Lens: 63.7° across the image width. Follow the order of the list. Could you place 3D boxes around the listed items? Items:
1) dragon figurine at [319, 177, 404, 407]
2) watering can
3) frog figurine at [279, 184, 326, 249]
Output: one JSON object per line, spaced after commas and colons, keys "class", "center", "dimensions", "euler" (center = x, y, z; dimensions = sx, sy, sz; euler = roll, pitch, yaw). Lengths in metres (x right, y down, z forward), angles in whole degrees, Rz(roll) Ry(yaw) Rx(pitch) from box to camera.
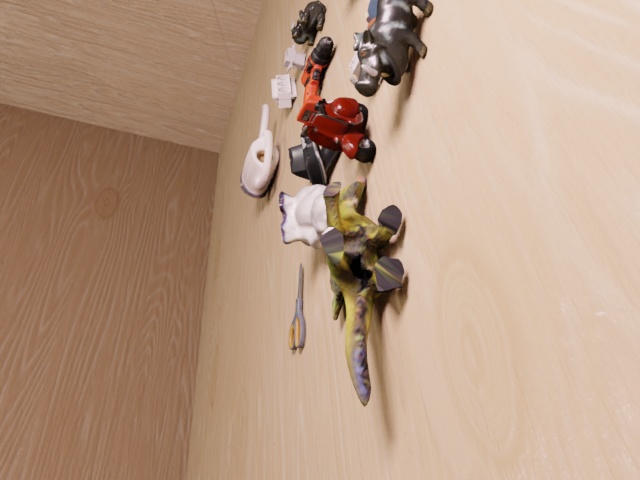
{"class": "dragon figurine", "center": [0.052, 0.061, 0.834], "dimensions": [0.238, 0.122, 0.418], "euler": [98, 177, -65]}
{"class": "watering can", "center": [-0.201, -0.290, 1.761], "dimensions": [0.219, 0.104, 0.356], "euler": [119, 155, -44]}
{"class": "frog figurine", "center": [0.003, -0.053, 1.046], "dimensions": [0.158, 0.121, 0.140], "euler": [-12, 52, 32]}
